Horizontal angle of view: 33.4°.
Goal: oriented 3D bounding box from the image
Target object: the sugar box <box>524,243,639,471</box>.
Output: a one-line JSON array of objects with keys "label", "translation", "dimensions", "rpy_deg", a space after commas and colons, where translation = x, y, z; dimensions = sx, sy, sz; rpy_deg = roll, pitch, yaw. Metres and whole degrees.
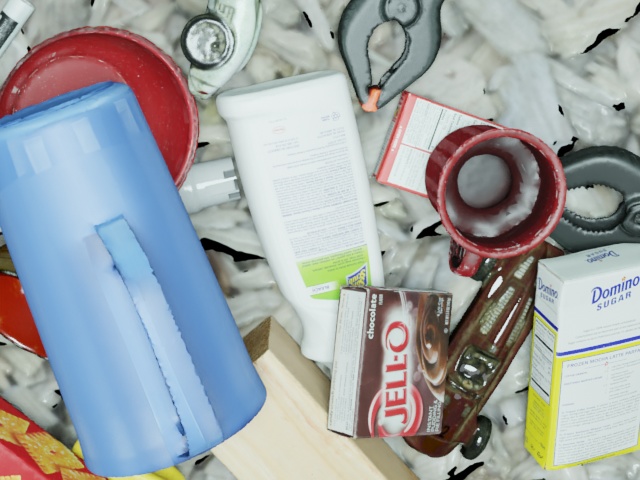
[{"label": "sugar box", "translation": [0.214, 0.092, 0.838], "dimensions": [0.093, 0.048, 0.176], "rpy_deg": [-9, 115, -17]}]

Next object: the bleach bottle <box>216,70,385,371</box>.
[{"label": "bleach bottle", "translation": [-0.005, 0.001, 0.829], "dimensions": [0.102, 0.068, 0.251], "rpy_deg": [-13, 105, -7]}]

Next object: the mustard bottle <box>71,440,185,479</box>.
[{"label": "mustard bottle", "translation": [-0.195, 0.254, 0.880], "dimensions": [0.096, 0.058, 0.192], "rpy_deg": [31, 100, 2]}]

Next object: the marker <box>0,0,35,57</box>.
[{"label": "marker", "translation": [-0.259, -0.133, 0.813], "dimensions": [0.020, 0.020, 0.121], "rpy_deg": [37, 99, -9]}]

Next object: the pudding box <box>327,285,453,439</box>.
[{"label": "pudding box", "translation": [0.053, 0.092, 0.807], "dimensions": [0.089, 0.039, 0.113], "rpy_deg": [5, 88, -40]}]

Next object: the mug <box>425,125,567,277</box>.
[{"label": "mug", "translation": [0.120, -0.029, 0.786], "dimensions": [0.093, 0.081, 0.117], "rpy_deg": [13, 101, -9]}]

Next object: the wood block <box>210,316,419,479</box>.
[{"label": "wood block", "translation": [-0.006, 0.174, 0.854], "dimensions": [0.090, 0.091, 0.206], "rpy_deg": [-40, 101, 7]}]

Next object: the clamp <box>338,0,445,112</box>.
[{"label": "clamp", "translation": [0.070, -0.180, 0.805], "dimensions": [0.120, 0.039, 0.171], "rpy_deg": [8, 108, 2]}]

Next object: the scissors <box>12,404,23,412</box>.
[{"label": "scissors", "translation": [-0.342, 0.174, 0.879], "dimensions": [0.202, 0.016, 0.096], "rpy_deg": [-26, 101, 4]}]

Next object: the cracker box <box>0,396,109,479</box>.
[{"label": "cracker box", "translation": [-0.228, 0.245, 0.820], "dimensions": [0.214, 0.072, 0.164], "rpy_deg": [34, 101, 13]}]

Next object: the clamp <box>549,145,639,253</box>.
[{"label": "clamp", "translation": [0.254, -0.015, 0.838], "dimensions": [0.210, 0.036, 0.164], "rpy_deg": [2, 117, 9]}]

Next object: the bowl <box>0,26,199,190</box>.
[{"label": "bowl", "translation": [-0.173, -0.085, 0.786], "dimensions": [0.162, 0.055, 0.162], "rpy_deg": [0, 86, 4]}]

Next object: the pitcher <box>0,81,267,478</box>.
[{"label": "pitcher", "translation": [-0.130, 0.025, 0.700], "dimensions": [0.149, 0.144, 0.243], "rpy_deg": [-11, 107, 27]}]

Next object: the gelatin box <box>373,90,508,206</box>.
[{"label": "gelatin box", "translation": [0.095, -0.068, 0.835], "dimensions": [0.089, 0.030, 0.073], "rpy_deg": [18, 101, -9]}]
